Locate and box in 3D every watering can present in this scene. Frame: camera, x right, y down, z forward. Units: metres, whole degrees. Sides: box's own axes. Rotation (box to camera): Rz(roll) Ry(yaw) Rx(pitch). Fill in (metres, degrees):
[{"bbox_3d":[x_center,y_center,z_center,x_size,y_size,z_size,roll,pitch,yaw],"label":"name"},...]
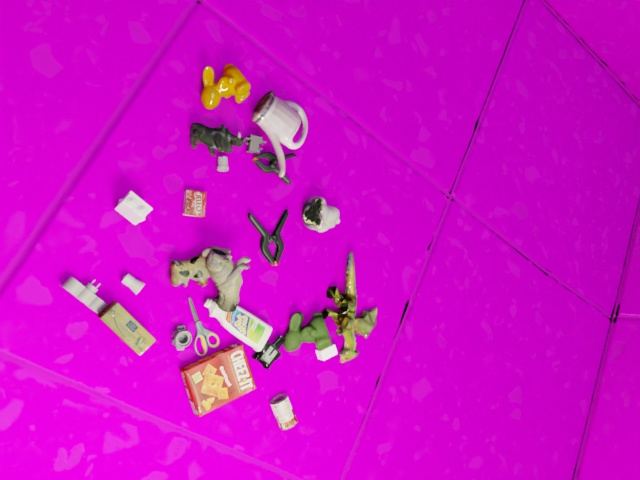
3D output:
[{"bbox_3d":[-0.153,-0.405,1.884,0.222,0.102,0.356,36,49,-21],"label":"watering can"}]

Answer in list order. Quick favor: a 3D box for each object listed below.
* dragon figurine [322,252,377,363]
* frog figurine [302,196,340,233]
[{"bbox_3d":[0.137,0.274,2.007,0.240,0.122,0.415,31,71,-41],"label":"dragon figurine"},{"bbox_3d":[0.006,-0.099,1.976,0.160,0.122,0.138,-5,77,-65],"label":"frog figurine"}]
